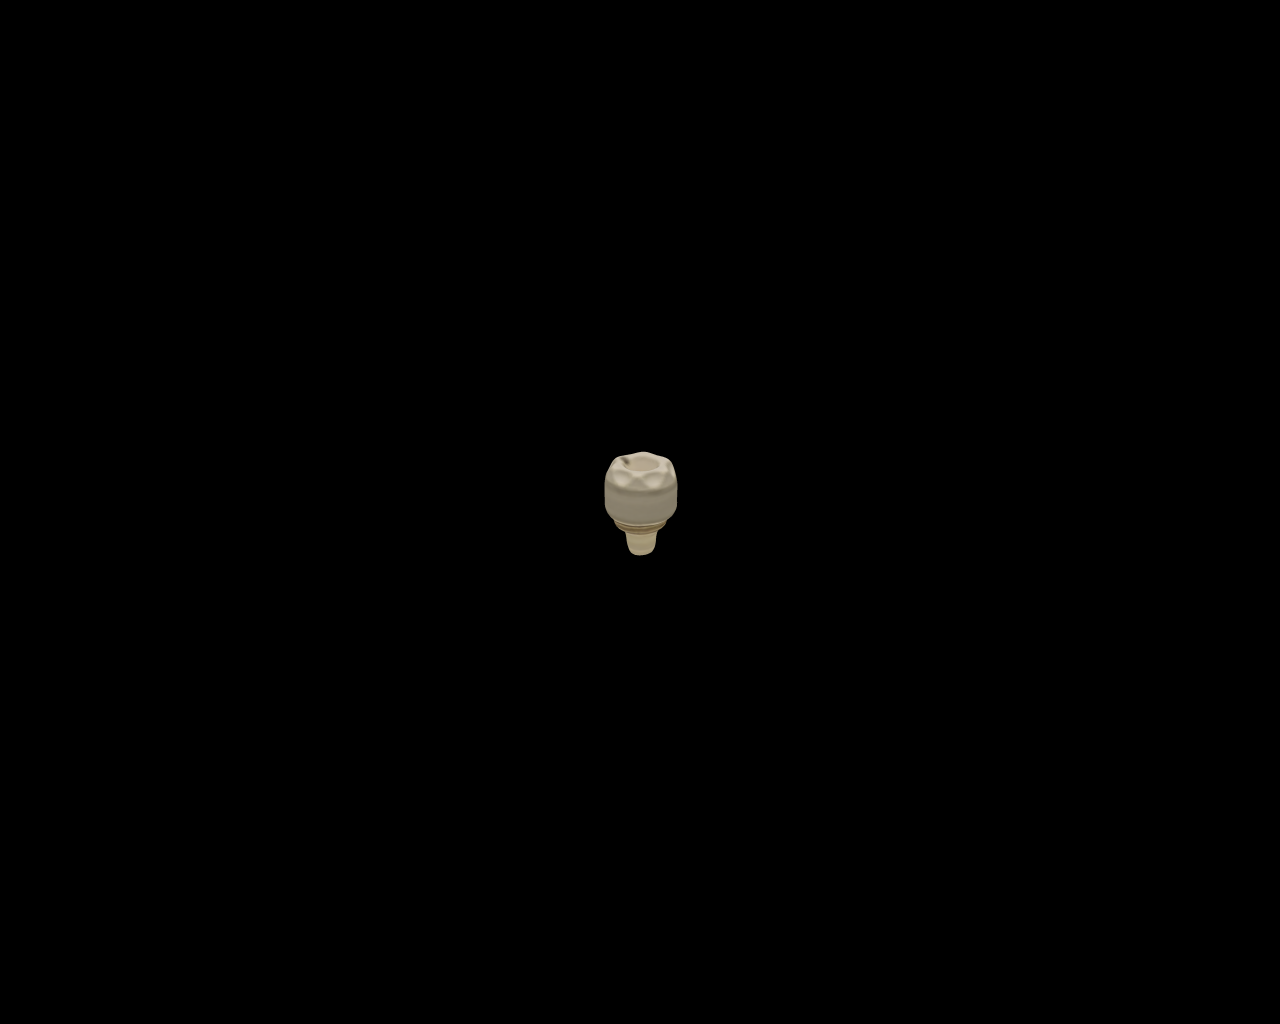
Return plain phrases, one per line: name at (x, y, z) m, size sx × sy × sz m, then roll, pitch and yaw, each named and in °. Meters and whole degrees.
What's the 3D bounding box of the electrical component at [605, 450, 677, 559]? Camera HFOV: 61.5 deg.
electrical component at (0.001, -0.003, 0.650) m, size 0.043 × 0.062 × 0.043 m, roll 0°, pitch 26°, yaw 0°
